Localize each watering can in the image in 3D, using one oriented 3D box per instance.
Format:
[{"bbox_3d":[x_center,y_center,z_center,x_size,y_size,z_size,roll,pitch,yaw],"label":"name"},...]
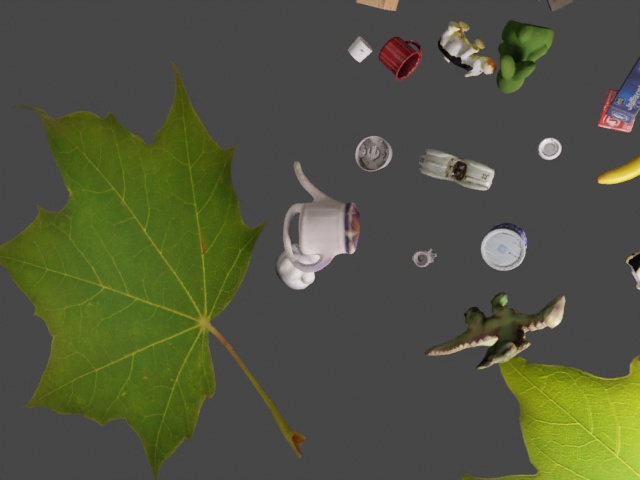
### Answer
[{"bbox_3d":[0.005,-0.076,1.506,0.224,0.102,0.353,-1,72,9],"label":"watering can"}]

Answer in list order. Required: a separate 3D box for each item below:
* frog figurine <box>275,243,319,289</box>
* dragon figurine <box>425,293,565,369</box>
[{"bbox_3d":[-0.052,0.069,1.549,0.157,0.122,0.140,-35,62,34],"label":"frog figurine"},{"bbox_3d":[0.427,0.246,1.291,0.406,0.245,0.122,-35,87,21],"label":"dragon figurine"}]
